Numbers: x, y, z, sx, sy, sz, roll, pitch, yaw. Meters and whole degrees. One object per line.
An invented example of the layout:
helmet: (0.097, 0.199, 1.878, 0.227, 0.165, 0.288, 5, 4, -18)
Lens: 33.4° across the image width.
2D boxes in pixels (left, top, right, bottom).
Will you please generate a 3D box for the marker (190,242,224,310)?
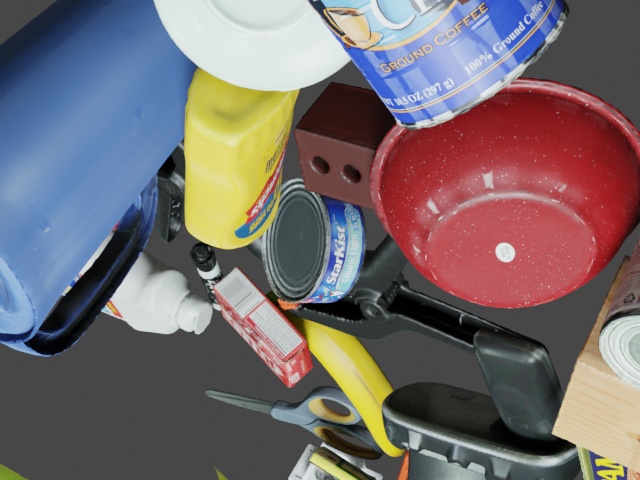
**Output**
marker: (-0.087, 0.030, 0.862, 0.020, 0.020, 0.121, 27, 162, 12)

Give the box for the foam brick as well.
foam brick: (0.031, -0.056, 0.661, 0.078, 0.051, 0.053, 17, 142, 25)

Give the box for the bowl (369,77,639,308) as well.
bowl: (0.106, -0.011, 0.598, 0.162, 0.055, 0.162, 5, 136, 4)

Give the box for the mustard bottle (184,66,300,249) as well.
mustard bottle: (-0.053, -0.048, 0.687, 0.058, 0.096, 0.192, 23, 150, 5)

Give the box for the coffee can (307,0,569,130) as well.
coffee can: (0.038, -0.139, 0.510, 0.103, 0.102, 0.140, -15, 122, 48)

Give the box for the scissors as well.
scissors: (-0.031, 0.150, 0.992, 0.202, 0.016, 0.096, 19, 141, 23)

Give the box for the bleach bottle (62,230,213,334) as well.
bleach bottle: (-0.205, 0.014, 0.927, 0.251, 0.068, 0.102, 23, 147, 20)

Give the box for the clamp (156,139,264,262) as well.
clamp: (-0.109, -0.048, 0.804, 0.120, 0.039, 0.171, -2, 133, 36)

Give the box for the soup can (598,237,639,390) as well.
soup can: (0.197, 0.027, 0.573, 0.068, 0.102, 0.068, 22, 144, 17)

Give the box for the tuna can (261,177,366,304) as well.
tuna can: (-0.005, 0.001, 0.732, 0.033, 0.086, 0.086, 3, 161, -33)

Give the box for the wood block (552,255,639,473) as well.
wood block: (0.255, 0.103, 0.626, 0.206, 0.090, 0.091, 23, 144, 18)

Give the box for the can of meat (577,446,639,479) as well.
can of meat: (0.229, 0.148, 0.733, 0.084, 0.057, 0.102, 8, 138, 30)

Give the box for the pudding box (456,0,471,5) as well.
pudding box: (0.096, -0.157, 0.431, 0.039, 0.113, 0.090, 45, 145, -20)

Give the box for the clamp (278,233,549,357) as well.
clamp: (0.054, 0.044, 0.774, 0.210, 0.036, 0.164, -11, 128, 49)

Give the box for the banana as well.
banana: (0.031, 0.115, 0.884, 0.197, 0.037, 0.070, 54, 168, -21)

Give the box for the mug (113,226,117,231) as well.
mug: (-0.189, -0.051, 0.816, 0.093, 0.081, 0.117, 85, 164, -71)

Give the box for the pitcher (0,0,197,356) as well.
pitcher: (-0.150, -0.058, 0.642, 0.145, 0.242, 0.149, 36, 146, -1)

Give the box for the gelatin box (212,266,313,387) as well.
gelatin box: (-0.046, 0.072, 0.862, 0.089, 0.030, 0.073, 46, 166, 18)

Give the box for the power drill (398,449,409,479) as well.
power drill: (0.158, 0.221, 0.882, 0.188, 0.057, 0.184, 24, 147, 13)
